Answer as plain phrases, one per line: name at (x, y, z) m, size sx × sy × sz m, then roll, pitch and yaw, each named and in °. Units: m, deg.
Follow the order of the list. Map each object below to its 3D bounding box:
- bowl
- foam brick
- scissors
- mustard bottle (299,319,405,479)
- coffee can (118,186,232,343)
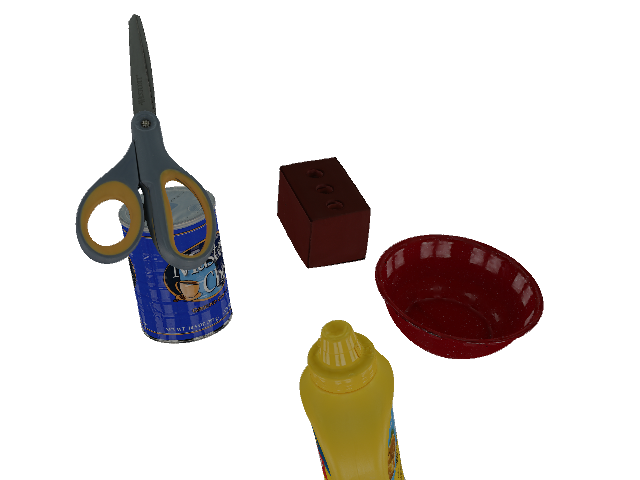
bowl at (0.127, 0.063, 1.020) m, size 0.162 × 0.055 × 0.162 m, roll 7°, pitch 35°, yaw -5°
foam brick at (0.001, -0.023, 0.875) m, size 0.053 × 0.051 × 0.078 m, roll -10°, pitch 42°, yaw -20°
scissors at (-0.131, -0.063, 0.701) m, size 0.096 × 0.202 × 0.016 m, roll -18°, pitch -25°, yaw -18°
mustard bottle at (0.023, 0.124, 0.676) m, size 0.058 × 0.191 × 0.096 m, roll -7°, pitch 40°, yaw 4°
coffee can at (-0.155, 0.025, 1.155) m, size 0.103 × 0.140 × 0.103 m, roll -5°, pitch 26°, yaw 2°
